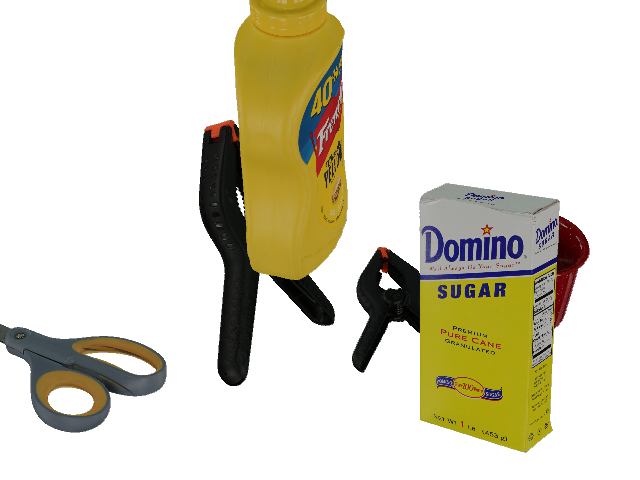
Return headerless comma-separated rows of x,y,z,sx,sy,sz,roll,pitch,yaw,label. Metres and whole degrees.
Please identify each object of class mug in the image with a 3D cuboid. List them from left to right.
0.180,0.024,0.963,0.093,0.081,0.117,-18,44,-24,mug

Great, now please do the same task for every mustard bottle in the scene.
-0.016,-0.075,0.612,0.058,0.192,0.096,13,46,15,mustard bottle

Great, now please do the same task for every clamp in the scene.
-0.052,0.003,0.903,0.036,0.210,0.164,-11,2,31,clamp
0.094,0.077,1.184,0.120,0.171,0.039,5,-43,-4,clamp

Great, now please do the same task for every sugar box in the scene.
0.117,0.053,0.758,0.093,0.176,0.048,11,23,37,sugar box

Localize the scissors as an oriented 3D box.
-0.202,0.080,0.708,0.202,0.016,0.096,9,32,13,scissors
